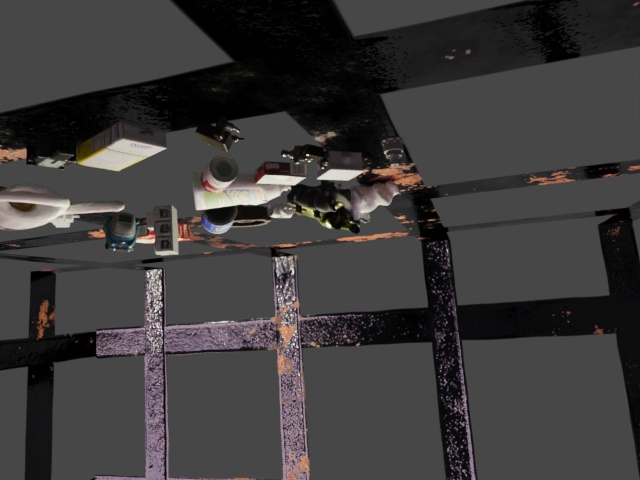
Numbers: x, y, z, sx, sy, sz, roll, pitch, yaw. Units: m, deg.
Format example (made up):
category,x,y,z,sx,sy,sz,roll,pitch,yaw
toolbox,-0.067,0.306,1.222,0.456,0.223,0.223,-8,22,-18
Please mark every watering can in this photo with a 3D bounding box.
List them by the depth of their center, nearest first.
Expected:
category,x,y,z,sx,sy,sz,roll,pitch,yaw
watering can,-0.715,-0.083,1.337,0.223,0.105,0.347,-10,170,42

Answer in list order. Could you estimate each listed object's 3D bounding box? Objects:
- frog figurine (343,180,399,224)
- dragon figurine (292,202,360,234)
category,x,y,z,sx,sy,sz,roll,pitch,yaw
frog figurine,0.150,-0.133,1.547,0.136,0.125,0.157,16,123,-43
dragon figurine,0.005,-0.088,1.756,0.408,0.123,0.242,14,171,-38
